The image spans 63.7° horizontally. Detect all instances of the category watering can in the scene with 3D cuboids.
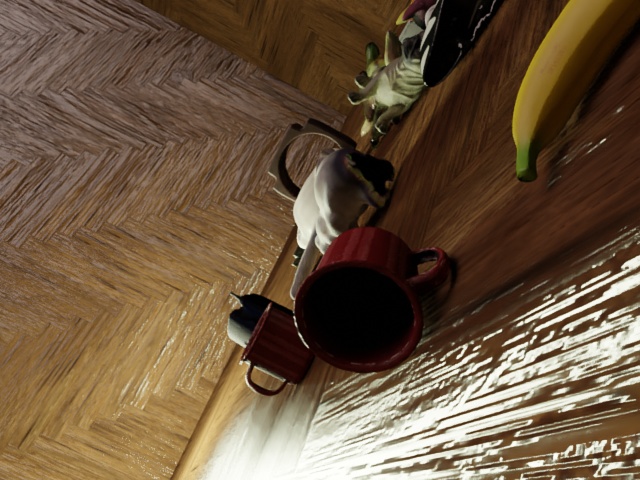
[{"bbox_3d":[0.003,-0.055,1.099,0.356,0.103,0.219,-85,21,-46],"label":"watering can"}]

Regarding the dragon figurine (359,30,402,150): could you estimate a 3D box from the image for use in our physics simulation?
[{"bbox_3d":[0.133,-0.317,1.198,0.400,0.122,0.248,102,-177,-54],"label":"dragon figurine"}]

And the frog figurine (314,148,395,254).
[{"bbox_3d":[0.027,-0.056,0.779,0.157,0.122,0.141,-44,34,35],"label":"frog figurine"}]
